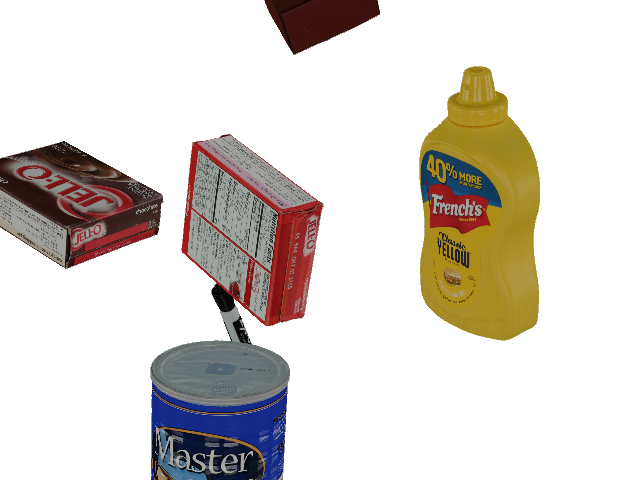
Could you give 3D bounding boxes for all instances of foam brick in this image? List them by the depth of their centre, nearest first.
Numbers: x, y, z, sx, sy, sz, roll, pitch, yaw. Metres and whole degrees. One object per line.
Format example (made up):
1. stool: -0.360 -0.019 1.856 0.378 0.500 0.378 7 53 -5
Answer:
1. foam brick: -0.001 -0.189 0.814 0.078 0.053 0.051 -26 -31 -3

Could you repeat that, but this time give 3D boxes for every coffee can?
1. coffee can: -0.077 0.159 0.805 0.103 0.140 0.103 3 17 -1

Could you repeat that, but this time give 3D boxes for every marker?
1. marker: -0.082 0.090 1.052 0.020 0.121 0.020 -12 35 8

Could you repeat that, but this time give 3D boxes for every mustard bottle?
1. mustard bottle: 0.112 -0.029 0.758 0.058 0.192 0.096 -21 32 -30

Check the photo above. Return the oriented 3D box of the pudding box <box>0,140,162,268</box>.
1. pudding box: -0.186 -0.028 0.775 0.114 0.039 0.089 26 30 30

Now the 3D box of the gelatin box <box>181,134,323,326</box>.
1. gelatin box: -0.039 -0.007 0.589 0.030 0.073 0.089 -17 39 -37
